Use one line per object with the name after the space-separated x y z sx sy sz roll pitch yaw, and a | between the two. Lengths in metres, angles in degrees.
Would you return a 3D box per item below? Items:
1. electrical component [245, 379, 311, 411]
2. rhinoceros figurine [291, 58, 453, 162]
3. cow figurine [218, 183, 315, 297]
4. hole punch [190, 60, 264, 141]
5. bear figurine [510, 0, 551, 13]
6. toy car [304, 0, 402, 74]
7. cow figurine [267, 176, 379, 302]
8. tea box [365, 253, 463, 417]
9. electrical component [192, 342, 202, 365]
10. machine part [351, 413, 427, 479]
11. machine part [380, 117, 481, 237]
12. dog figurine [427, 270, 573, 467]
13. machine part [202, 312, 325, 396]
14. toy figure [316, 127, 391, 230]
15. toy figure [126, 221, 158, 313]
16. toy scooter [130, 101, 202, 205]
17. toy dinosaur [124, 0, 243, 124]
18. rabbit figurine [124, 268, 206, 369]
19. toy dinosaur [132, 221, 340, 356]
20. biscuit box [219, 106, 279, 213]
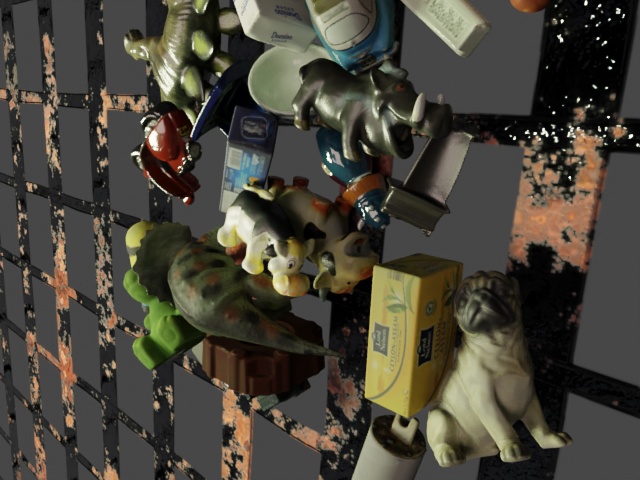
-0.078 0.218 0.819 0.048 0.119 0.075 -41 72 38 | electrical component
0.057 -0.147 0.600 0.191 0.073 0.112 29 114 30 | rhinoceros figurine
-0.060 -0.003 0.690 0.168 0.068 0.098 39 117 38 | cow figurine
-0.129 -0.197 0.787 0.142 0.092 0.116 -52 33 40 | hole punch
0.153 -0.297 0.531 0.196 0.132 0.120 35 87 0 | bear figurine
0.026 -0.279 0.631 0.109 0.103 0.161 -17 86 30 | toy car
-0.002 -0.002 0.731 0.195 0.085 0.127 31 119 38 | cow figurine
0.112 0.108 0.639 0.068 0.098 0.169 15 110 40 | tea box
-0.214 0.199 1.007 0.094 0.021 0.063 49 126 26 | electrical component
0.082 0.324 0.721 0.079 0.079 0.243 32 119 34 | machine part
0.127 -0.076 0.616 0.084 0.039 0.138 31 114 7 | machine part
0.170 0.143 0.605 0.172 0.121 0.190 -28 65 39 | dog figurine
-0.081 0.154 0.776 0.180 0.179 0.056 14 110 40 | machine part
0.049 -0.082 0.688 0.064 0.058 0.154 -39 76 47 | toy figure
-0.327 0.053 1.038 0.082 0.089 0.180 14 105 34 | toy figure
-0.238 -0.129 0.871 0.135 0.075 0.184 51 142 0 | toy scooter
-0.220 -0.290 0.868 0.199 0.105 0.470 39 133 26 | toy dinosaur
-0.265 0.110 0.944 0.121 0.159 0.170 -41 80 38 | rabbit figurine
-0.149 0.070 0.776 0.405 0.192 0.131 38 143 53 | toy dinosaur
-0.102 -0.101 0.751 0.202 0.059 0.063 121 160 -64 | biscuit box
